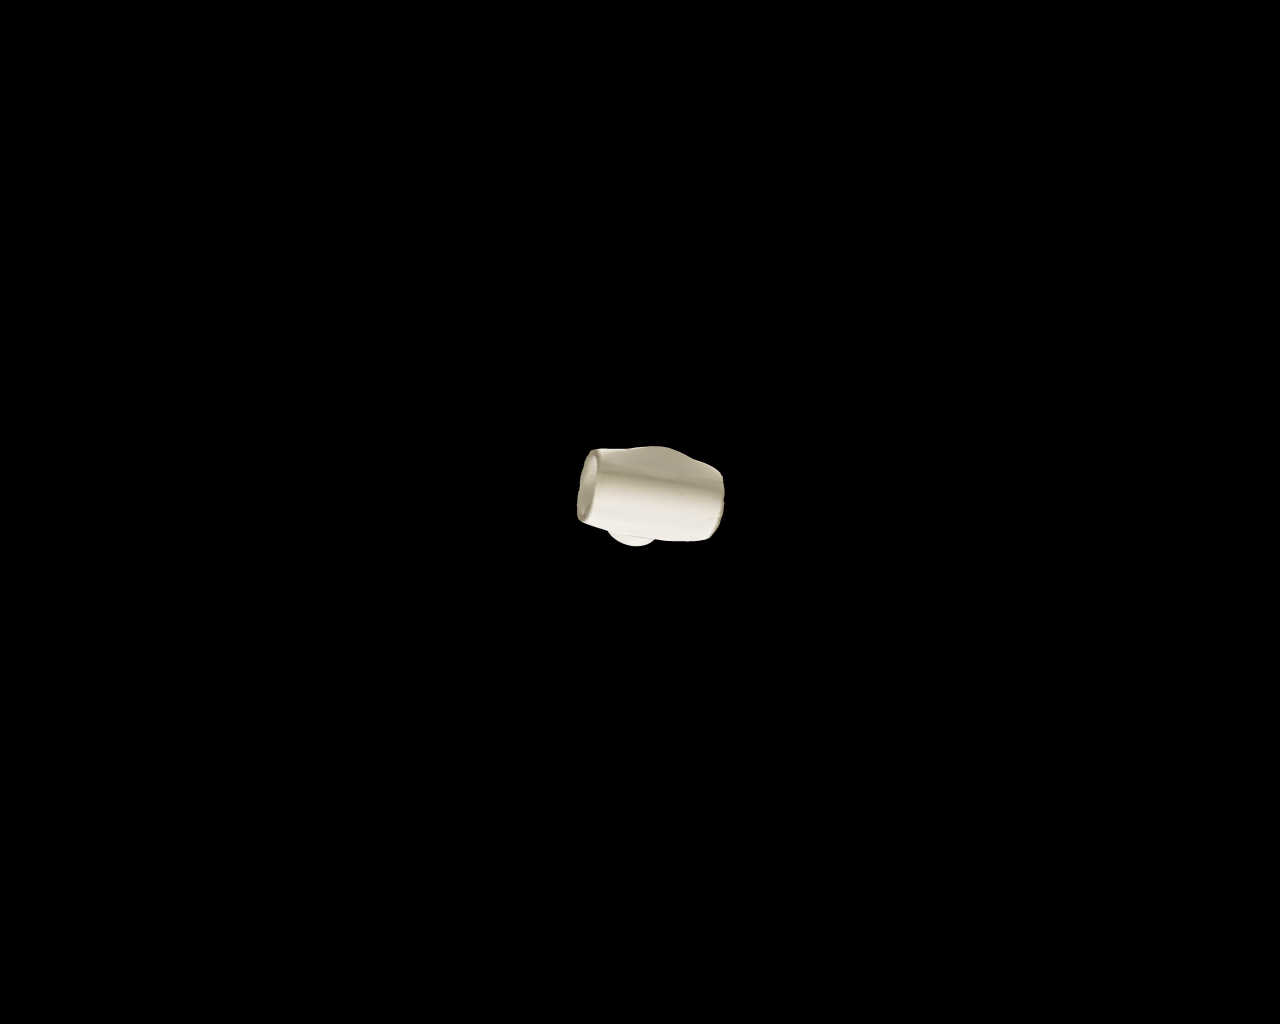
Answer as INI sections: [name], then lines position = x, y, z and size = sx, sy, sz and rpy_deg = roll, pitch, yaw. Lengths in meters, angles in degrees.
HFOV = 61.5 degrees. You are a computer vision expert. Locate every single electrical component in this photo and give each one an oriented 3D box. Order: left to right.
[electrical component]
position = 0.001, -0.003, 0.650
size = 0.077, 0.043, 0.079
rpy_deg = 8, -28, -16
